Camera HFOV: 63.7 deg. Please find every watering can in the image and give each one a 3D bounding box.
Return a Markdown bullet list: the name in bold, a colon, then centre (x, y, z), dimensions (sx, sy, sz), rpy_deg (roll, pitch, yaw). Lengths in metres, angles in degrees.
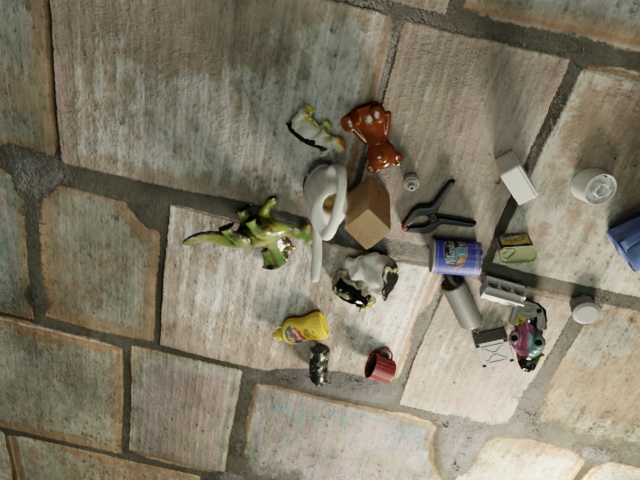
- **watering can**: centre (0.004, -0.072, 1.436), dimensions (0.104, 0.229, 0.340), rpy_deg (7, 122, -17)

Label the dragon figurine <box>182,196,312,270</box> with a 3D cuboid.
- **dragon figurine**: centre (-0.192, 0.012, 1.581), dimensions (0.408, 0.125, 0.238), rpy_deg (-19, 123, 19)

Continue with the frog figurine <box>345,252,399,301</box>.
- **frog figurine**: centre (0.159, 0.098, 1.595), dimensions (0.160, 0.124, 0.134), rpy_deg (21, 138, 38)
